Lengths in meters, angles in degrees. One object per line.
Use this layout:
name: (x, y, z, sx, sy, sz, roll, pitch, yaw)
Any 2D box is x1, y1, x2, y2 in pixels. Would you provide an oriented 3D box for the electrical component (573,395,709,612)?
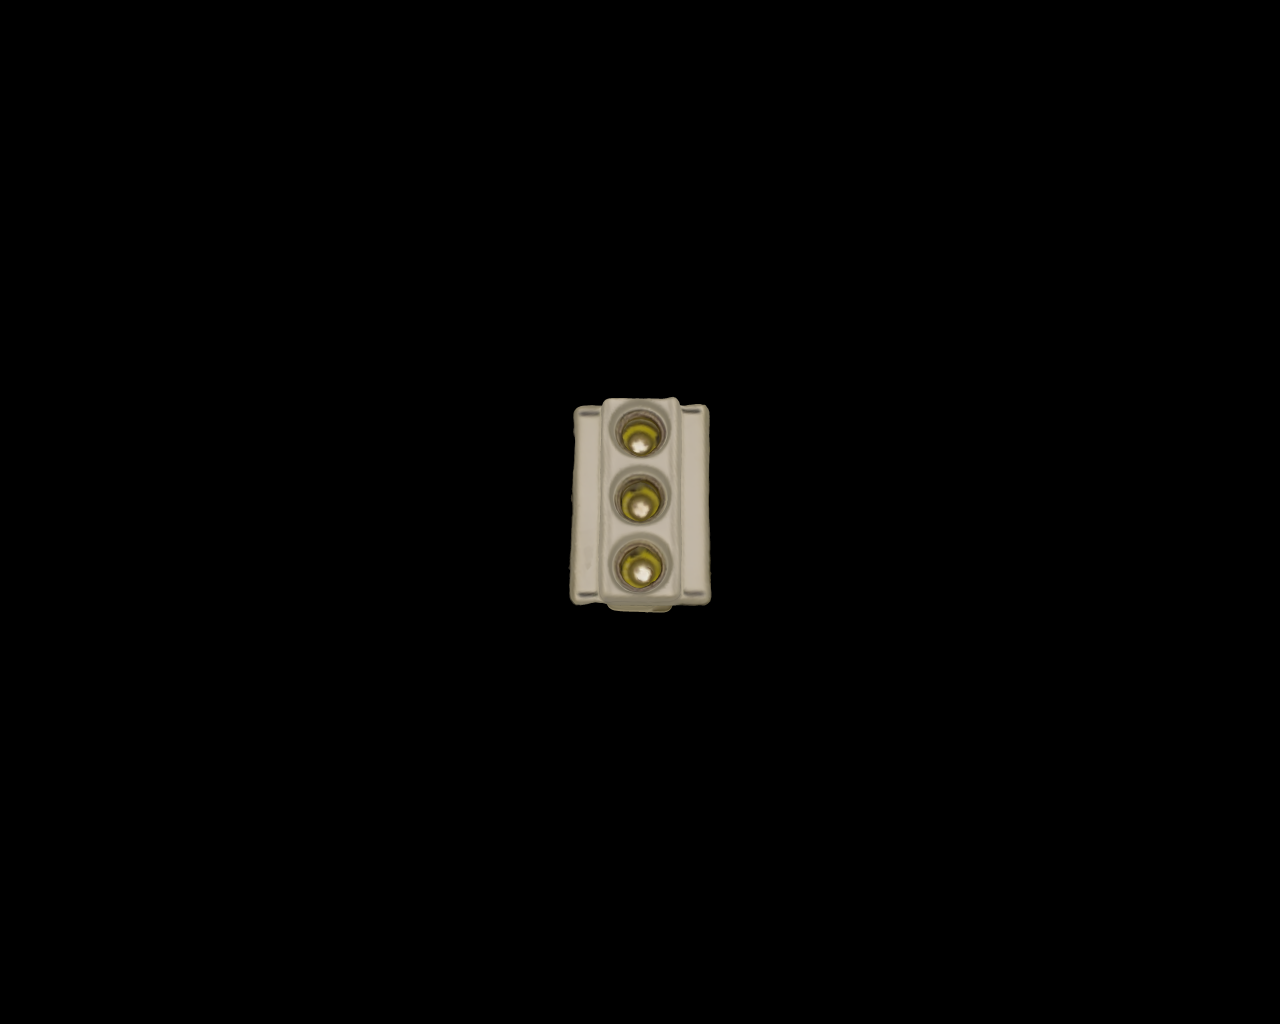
electrical component: (0.001, -0.003, 0.650, 0.079, 0.121, 0.063, 0, -15, 0)
